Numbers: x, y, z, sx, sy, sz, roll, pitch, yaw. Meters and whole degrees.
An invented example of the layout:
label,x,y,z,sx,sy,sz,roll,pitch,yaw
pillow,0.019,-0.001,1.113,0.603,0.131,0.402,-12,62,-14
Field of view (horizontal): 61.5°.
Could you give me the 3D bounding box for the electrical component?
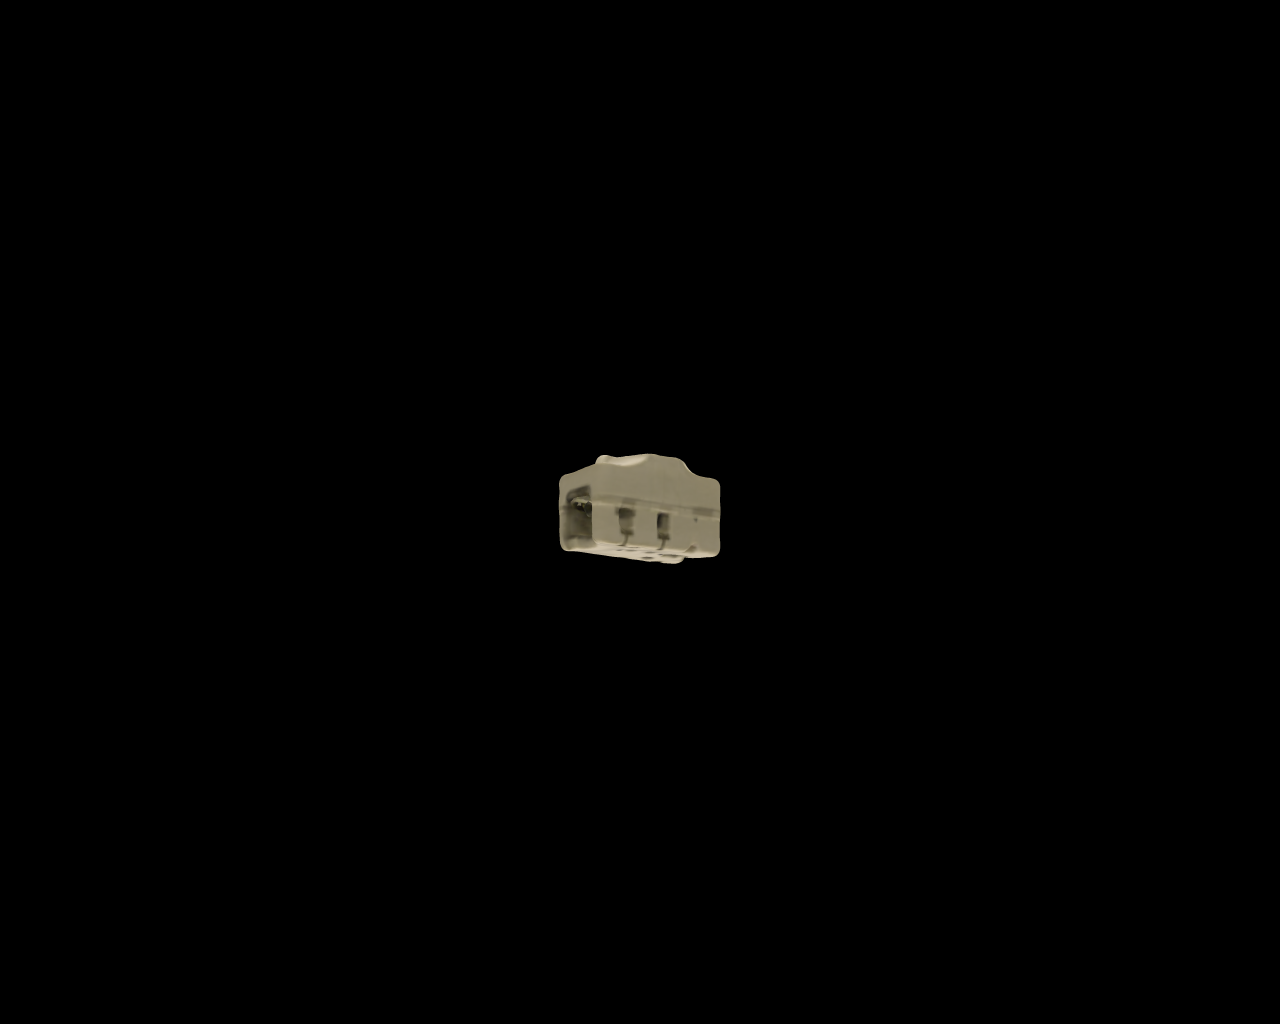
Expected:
label,x,y,z,sx,sy,sz,roll,pitch,yaw
electrical component,0.001,-0.003,0.650,0.089,0.055,0.050,8,-14,-35
